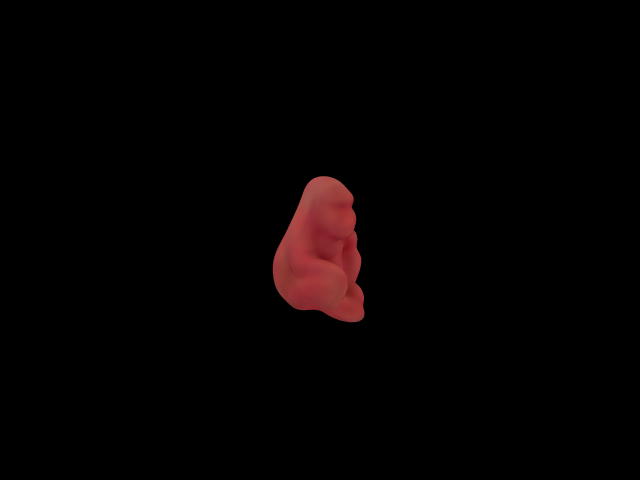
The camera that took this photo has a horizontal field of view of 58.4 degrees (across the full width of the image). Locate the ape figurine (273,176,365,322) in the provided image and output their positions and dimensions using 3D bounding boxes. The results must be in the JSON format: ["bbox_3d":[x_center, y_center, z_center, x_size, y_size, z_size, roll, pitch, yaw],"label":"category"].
[{"bbox_3d":[0.004,0.001,0.400,0.076,0.092,0.078,14,27,29],"label":"ape figurine"}]
